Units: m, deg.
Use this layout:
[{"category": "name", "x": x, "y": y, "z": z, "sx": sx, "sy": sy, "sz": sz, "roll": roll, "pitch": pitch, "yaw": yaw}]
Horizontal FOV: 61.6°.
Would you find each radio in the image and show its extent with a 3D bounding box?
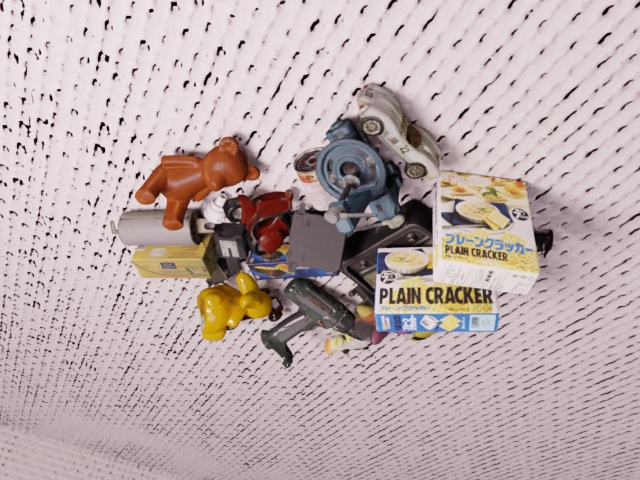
[{"category": "radio", "x": 0.153, "y": 0.020, "z": 1.105, "sx": 0.131, "sy": 0.073, "sz": 0.229, "roll": 35, "pitch": 132, "yaw": -27}]

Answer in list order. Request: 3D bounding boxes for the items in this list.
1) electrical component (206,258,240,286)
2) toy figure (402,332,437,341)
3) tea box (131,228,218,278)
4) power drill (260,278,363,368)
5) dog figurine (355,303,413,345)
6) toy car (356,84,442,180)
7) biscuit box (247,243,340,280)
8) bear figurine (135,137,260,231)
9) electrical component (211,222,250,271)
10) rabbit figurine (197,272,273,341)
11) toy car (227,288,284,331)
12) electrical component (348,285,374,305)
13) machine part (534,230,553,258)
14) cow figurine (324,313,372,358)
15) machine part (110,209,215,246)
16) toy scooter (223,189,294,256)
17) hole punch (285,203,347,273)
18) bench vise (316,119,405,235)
[{"category": "electrical component", "x": -0.238, "y": 0.073, "z": 1.273, "sx": 0.102, "sy": 0.045, "sz": 0.078, "roll": -34, "pitch": 95, "yaw": 36}, {"category": "toy figure", "x": 0.267, "y": 0.188, "z": 1.273, "sx": 0.089, "sy": 0.082, "sz": 0.180, "roll": 37, "pitch": 130, "yaw": -26}, {"category": "tea box", "x": -0.317, "y": 0.030, "z": 1.196, "sx": 0.170, "sy": 0.098, "sz": 0.068, "roll": 1, "pitch": 137, "yaw": 13}, {"category": "power drill", "x": -0.026, "y": 0.215, "z": 1.291, "sx": 0.232, "sy": 0.086, "sz": 0.207, "roll": 45, "pitch": 110, "yaw": -9}, {"category": "dog figurine", "x": 0.176, "y": 0.150, "z": 1.142, "sx": 0.219, "sy": 0.108, "sz": 0.191, "roll": -10, "pitch": 162, "yaw": -47}, {"category": "toy car", "x": 0.133, "y": -0.175, "z": 0.888, "sx": 0.056, "sy": 0.073, "sz": 0.201, "roll": -25, "pitch": 129, "yaw": 38}, {"category": "biscuit box", "x": -0.055, "y": 0.045, "z": 1.188, "sx": 0.203, "sy": 0.059, "sz": 0.062, "roll": -4, "pitch": 137, "yaw": 16}, {"category": "bear figurine", "x": -0.222, "y": -0.106, "z": 1.001, "sx": 0.196, "sy": 0.132, "sz": 0.120, "roll": -6, "pitch": 141, "yaw": 26}, {"category": "electrical component", "x": -0.191, "y": 0.014, "z": 1.189, "sx": 0.075, "sy": 0.048, "sz": 0.119, "roll": 2, "pitch": 139, "yaw": 10}, {"category": "rabbit figurine", "x": -0.190, "y": 0.143, "z": 1.246, "sx": 0.173, "sy": 0.122, "sz": 0.162, "roll": 2, "pitch": 140, "yaw": -24}, {"category": "toy car", "x": -0.184, "y": 0.174, "z": 1.366, "sx": 0.202, "sy": 0.053, "sz": 0.089, "roll": -16, "pitch": 114, "yaw": 24}, {"category": "electrical component", "x": 0.110, "y": 0.119, "z": 1.237, "sx": 0.063, "sy": 0.094, "sz": 0.021, "roll": 50, "pitch": 140, "yaw": 12}, {"category": "machine part", "x": 0.391, "y": -0.005, "z": 1.060, "sx": 0.139, "sy": 0.039, "sz": 0.084, "roll": 12, "pitch": 134, "yaw": 0}, {"category": "cow figurine", "x": 0.086, "y": 0.258, "z": 1.403, "sx": 0.098, "sy": 0.068, "sz": 0.167, "roll": 23, "pitch": 139, "yaw": -24}, {"category": "machine part", "x": -0.340, "y": -0.025, "z": 1.151, "sx": 0.243, "sy": 0.079, "sz": 0.079, "roll": -2, "pitch": 138, "yaw": 12}, {"category": "toy scooter", "x": -0.101, "y": -0.043, "z": 1.085, "sx": 0.135, "sy": 0.075, "sz": 0.183, "roll": -25, "pitch": 143, "yaw": 4}, {"category": "hole punch", "x": -0.002, "y": -0.003, "z": 1.076, "sx": 0.116, "sy": 0.092, "sz": 0.142, "roll": 12, "pitch": 105, "yaw": 7}, {"category": "bench vise", "x": 0.064, "y": -0.079, "z": 0.902, "sx": 0.129, "sy": 0.241, "sz": 0.223, "roll": -9, "pitch": 120, "yaw": 26}]
